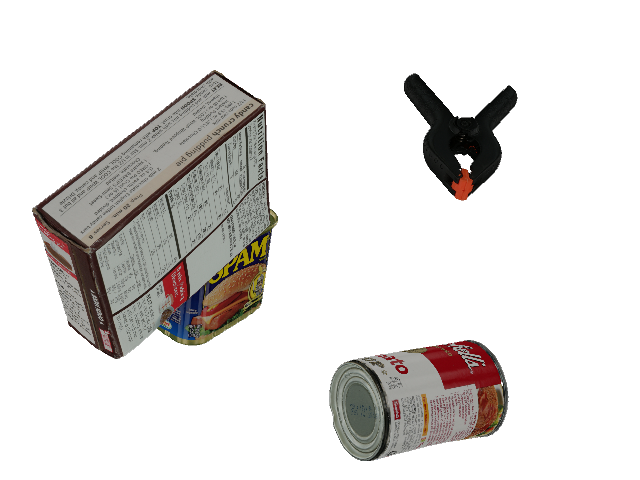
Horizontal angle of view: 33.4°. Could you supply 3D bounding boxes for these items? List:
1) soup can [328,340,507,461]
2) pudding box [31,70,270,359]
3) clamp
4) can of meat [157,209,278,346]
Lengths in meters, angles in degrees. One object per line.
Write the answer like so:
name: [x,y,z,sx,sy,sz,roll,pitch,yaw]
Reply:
soup can: [0.065,0.107,0.718,0.102,0.068,0.069,-5,3,-32]
pudding box: [-0.072,-0.011,0.493,0.039,0.113,0.090,32,-31,22]
clamp: [0.135,-0.113,1.092,0.120,0.039,0.171,9,44,9]
can of meat: [-0.084,0.023,0.830,0.057,0.084,0.101,27,34,27]
